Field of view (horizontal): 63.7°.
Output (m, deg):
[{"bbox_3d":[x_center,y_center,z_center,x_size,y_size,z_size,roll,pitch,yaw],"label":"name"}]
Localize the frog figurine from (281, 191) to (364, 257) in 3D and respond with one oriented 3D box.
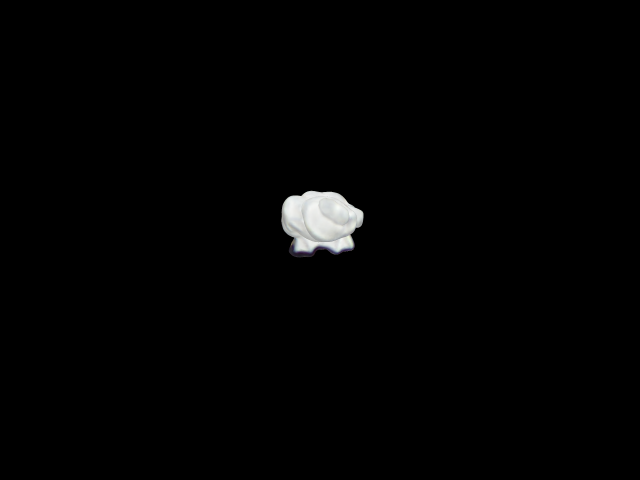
[{"bbox_3d":[0.003,-0.043,0.850,0.137,0.125,0.156,13,-26,7],"label":"frog figurine"}]
